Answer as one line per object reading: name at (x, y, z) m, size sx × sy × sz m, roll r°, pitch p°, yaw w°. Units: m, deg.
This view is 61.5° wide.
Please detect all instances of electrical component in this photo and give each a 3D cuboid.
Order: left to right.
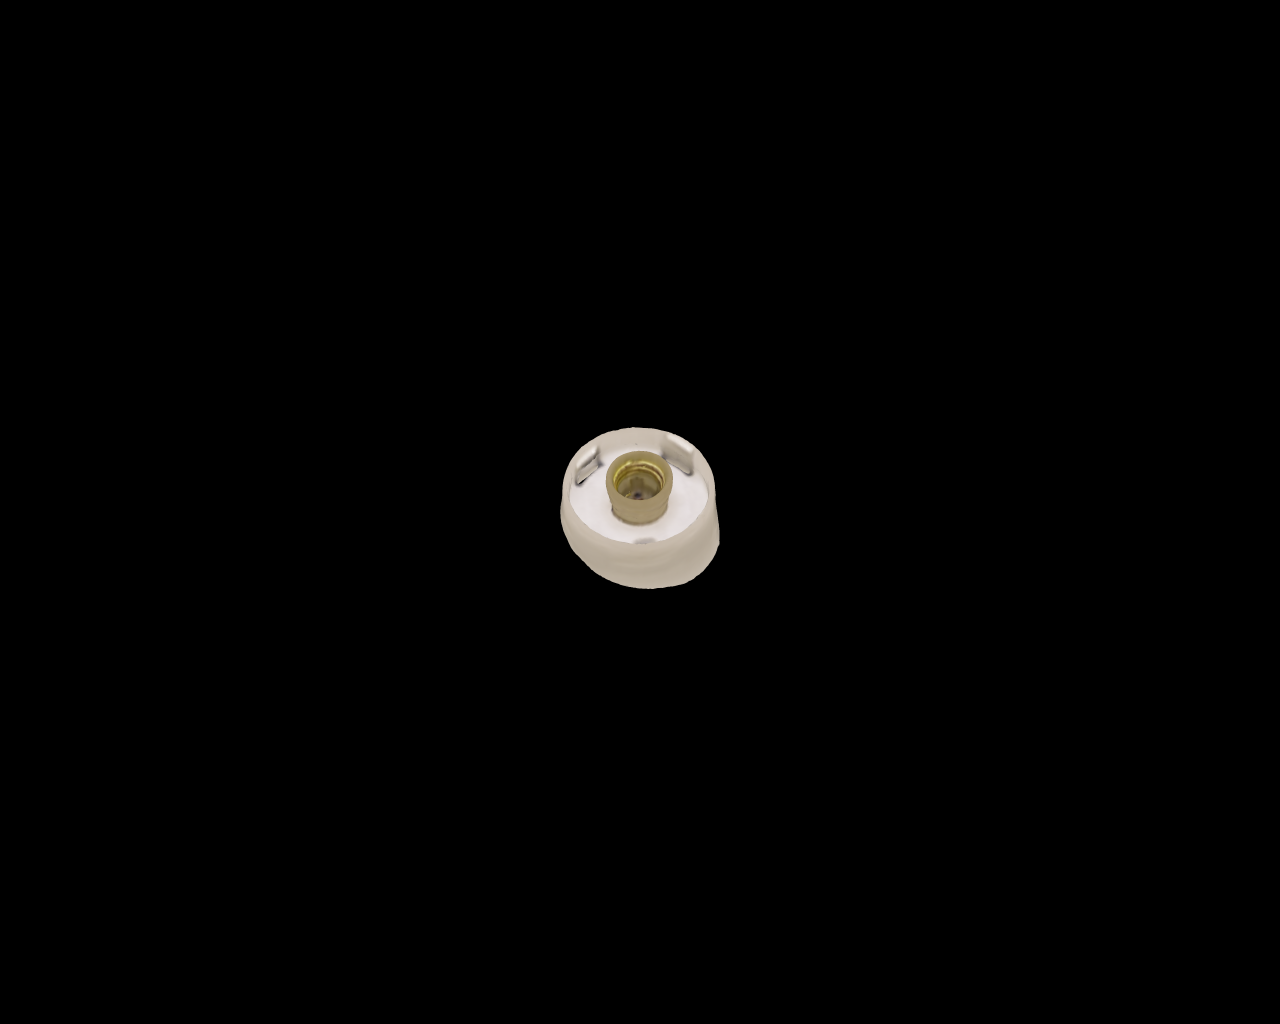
electrical component at (0.001, -0.003, 0.650) m, size 0.099 × 0.099 × 0.064 m, roll 0°, pitch -38°, yaw 0°
